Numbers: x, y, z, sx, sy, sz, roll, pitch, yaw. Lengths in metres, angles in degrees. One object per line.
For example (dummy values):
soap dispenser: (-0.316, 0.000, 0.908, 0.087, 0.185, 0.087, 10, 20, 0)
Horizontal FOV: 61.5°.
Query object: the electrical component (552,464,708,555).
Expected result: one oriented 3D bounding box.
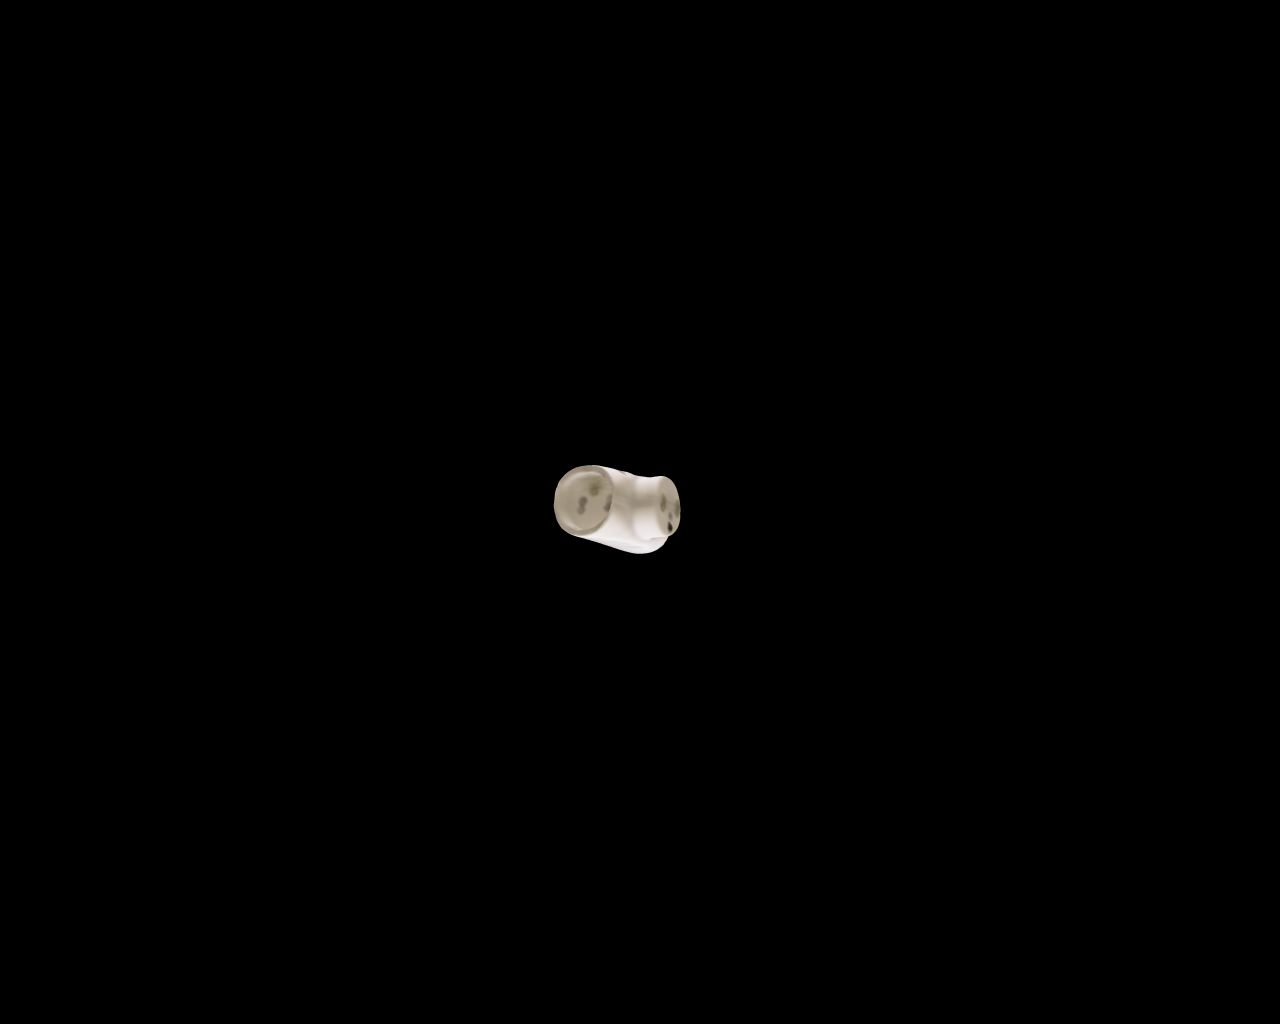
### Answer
electrical component: (0.001, -0.003, 0.650, 0.079, 0.044, 0.077, -6, -13, 27)
